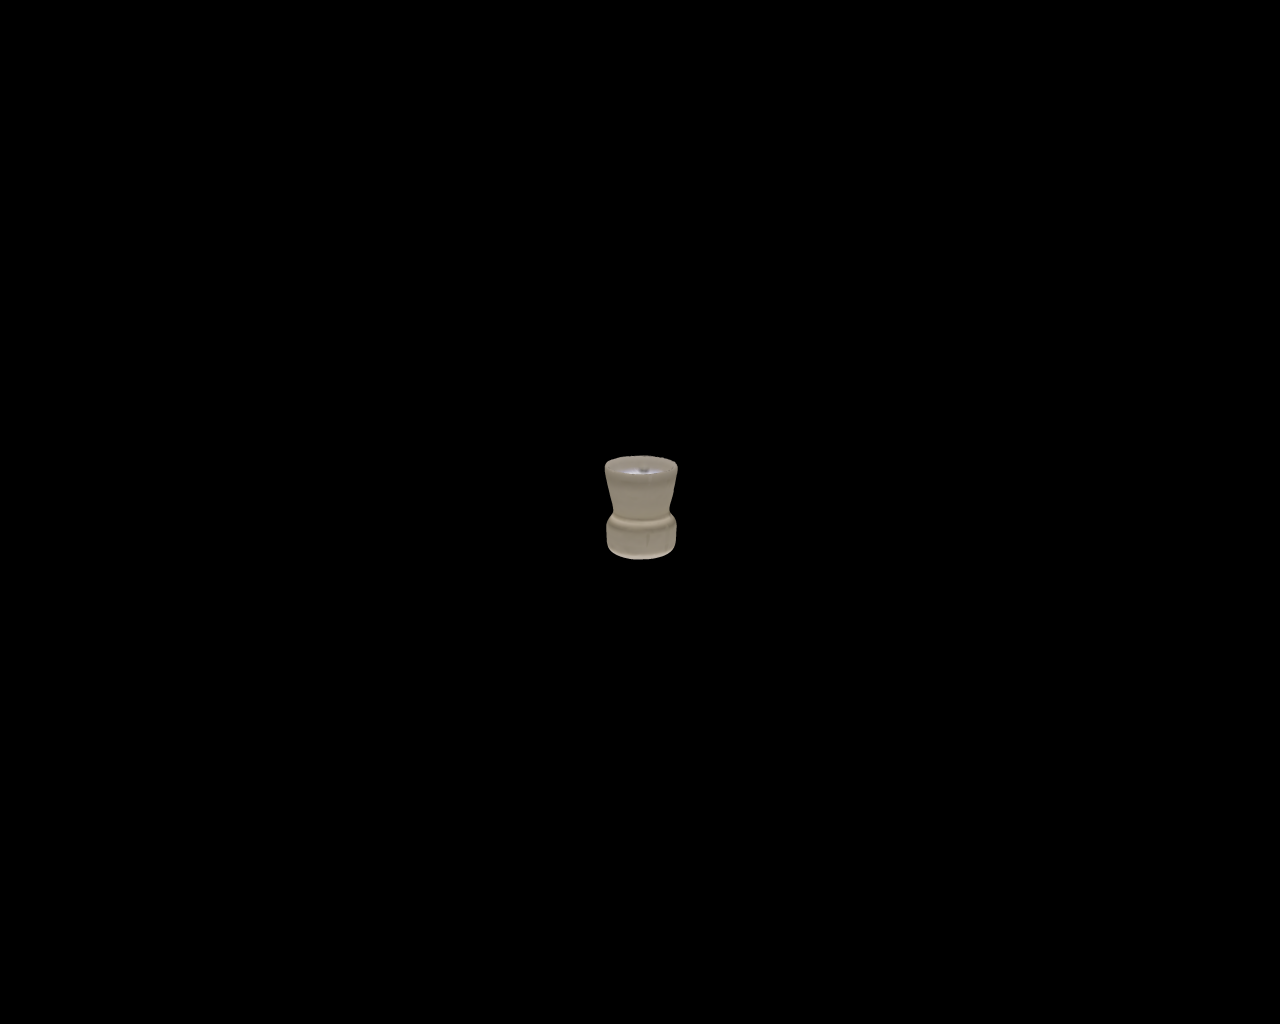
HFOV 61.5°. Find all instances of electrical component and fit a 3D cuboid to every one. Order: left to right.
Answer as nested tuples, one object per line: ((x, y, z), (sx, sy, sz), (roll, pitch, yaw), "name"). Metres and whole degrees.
((0.001, -0.003, 0.650), (0.045, 0.055, 0.045), (0, 17, 0), "electrical component")
